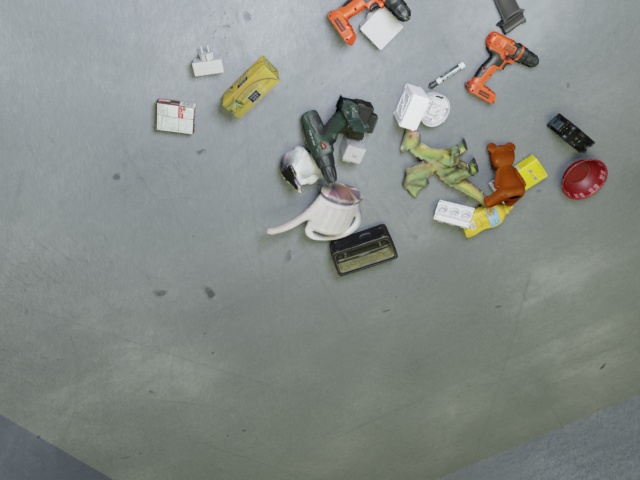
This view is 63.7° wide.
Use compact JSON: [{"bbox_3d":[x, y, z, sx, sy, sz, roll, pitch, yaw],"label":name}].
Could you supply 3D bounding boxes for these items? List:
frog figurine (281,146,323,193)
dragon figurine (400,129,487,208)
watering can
[{"bbox_3d":[-0.043,-0.243,1.653,0.161,0.123,0.135,-40,118,-23],"label":"frog figurine"},{"bbox_3d":[0.399,-0.216,1.733,0.241,0.125,0.403,-18,125,27],"label":"dragon figurine"},{"bbox_3d":[0.005,-0.087,1.725,0.348,0.106,0.220,1,128,-31],"label":"watering can"}]
